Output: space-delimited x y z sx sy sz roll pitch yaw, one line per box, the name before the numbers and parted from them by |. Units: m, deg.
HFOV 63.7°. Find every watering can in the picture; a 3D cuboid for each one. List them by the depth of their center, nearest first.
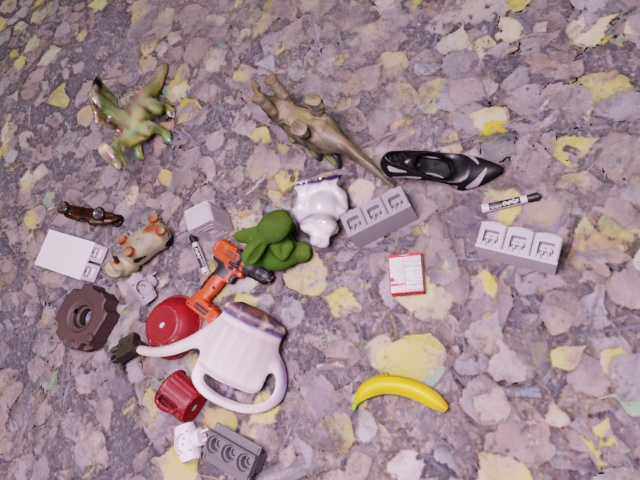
watering can | -0.221 0.239 1.149 0.348 0.103 0.226 24 82 7

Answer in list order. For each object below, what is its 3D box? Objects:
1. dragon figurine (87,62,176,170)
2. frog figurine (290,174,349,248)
dragon figurine | -0.534 -0.374 1.444 0.122 0.240 0.416 -9 71 24
frog figurine | 0.004 -0.060 1.187 0.138 0.121 0.160 -7 83 -24
